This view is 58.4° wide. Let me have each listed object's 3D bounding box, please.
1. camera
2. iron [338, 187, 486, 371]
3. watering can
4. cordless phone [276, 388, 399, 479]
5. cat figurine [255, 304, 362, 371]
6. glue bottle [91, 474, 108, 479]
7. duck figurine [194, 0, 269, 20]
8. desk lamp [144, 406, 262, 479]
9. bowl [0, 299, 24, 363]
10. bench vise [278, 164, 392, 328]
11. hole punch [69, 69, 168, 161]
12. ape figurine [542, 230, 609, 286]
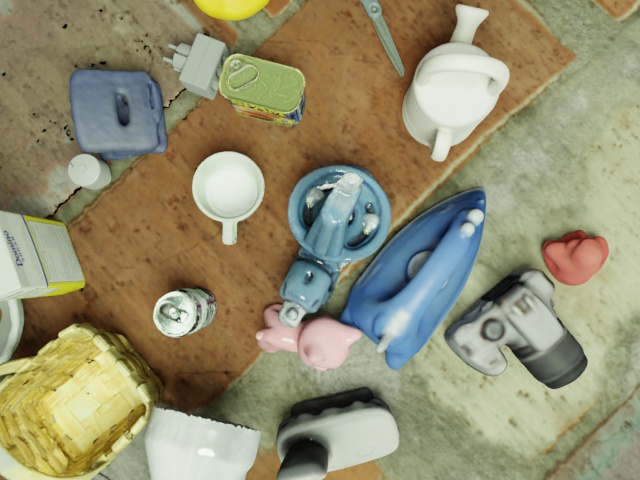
[{"bbox_3d":[0.249,0.124,0.697,0.143,0.101,0.137,-40,87,-1],"label":"camera"},{"bbox_3d":[0.133,0.032,0.683,0.118,0.141,0.258,36,88,3],"label":"iron"},{"bbox_3d":[0.155,-0.184,0.666,0.101,0.194,0.173,-10,87,1],"label":"watering can"},{"bbox_3d":[0.020,0.240,0.653,0.147,0.185,0.094,-17,87,0],"label":"cordless phone"},{"bbox_3d":[-0.017,0.121,0.693,0.127,0.117,0.067,9,87,2],"label":"cat figurine"},{"bbox_3d":[-0.285,0.322,0.660,0.078,0.173,0.037,33,88,3],"label":"glue bottle"},{"bbox_3d":[-0.117,-0.333,0.731,0.104,0.086,0.077,-8,87,1],"label":"duck figurine"},{"bbox_3d":[-0.136,0.273,0.640,0.118,0.213,0.203,13,88,2],"label":"desk lamp"},{"bbox_3d":[-0.444,0.100,0.722,0.167,0.074,0.167,0,87,1],"label":"bowl"},{"bbox_3d":[0.018,0.004,0.647,0.121,0.219,0.207,8,87,2],"label":"bench vise"},{"bbox_3d":[-0.251,-0.162,0.723,0.101,0.091,0.109,-8,87,1],"label":"hole punch"},{"bbox_3d":[0.319,0.019,0.705,0.078,0.092,0.076,15,88,2],"label":"ape figurine"}]
